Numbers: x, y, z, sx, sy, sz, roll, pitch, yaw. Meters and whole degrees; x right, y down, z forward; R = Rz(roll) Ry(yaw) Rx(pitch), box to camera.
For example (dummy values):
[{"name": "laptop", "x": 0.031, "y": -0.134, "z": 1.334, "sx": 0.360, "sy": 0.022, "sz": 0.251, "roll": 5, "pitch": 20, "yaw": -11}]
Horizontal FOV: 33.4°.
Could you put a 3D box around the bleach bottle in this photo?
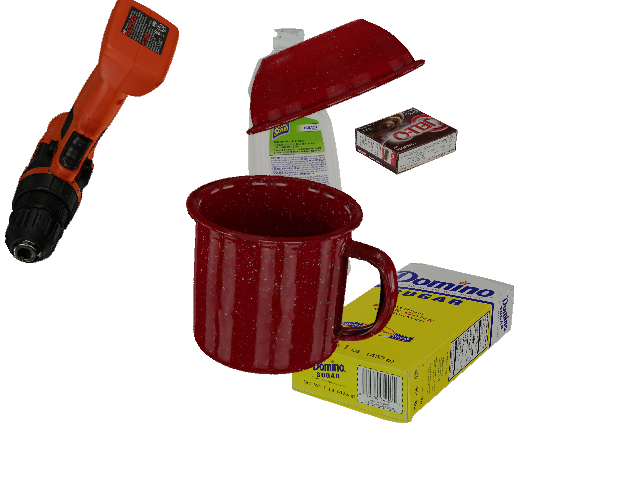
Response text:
[{"name": "bleach bottle", "x": -0.022, "y": -0.086, "z": 1.078, "sx": 0.102, "sy": 0.251, "sz": 0.068, "roll": -6, "pitch": 15, "yaw": -19}]

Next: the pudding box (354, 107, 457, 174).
[{"name": "pudding box", "x": 0.117, "y": -0.137, "z": 1.460, "sx": 0.113, "sy": 0.039, "sz": 0.090, "roll": -25, "pitch": 40, "yaw": -30}]

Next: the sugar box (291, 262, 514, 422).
[{"name": "sugar box", "x": 0.065, "y": 0.068, "z": 0.778, "sx": 0.093, "sy": 0.048, "sz": 0.175, "roll": 13, "pitch": 27, "yaw": 29}]

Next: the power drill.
[{"name": "power drill", "x": -0.188, "y": -0.090, "z": 0.857, "sx": 0.057, "sy": 0.188, "sz": 0.184, "roll": 29, "pitch": 33, "yaw": -21}]

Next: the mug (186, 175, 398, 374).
[{"name": "mug", "x": -0.015, "y": 0.021, "z": 0.571, "sx": 0.117, "sy": 0.081, "sz": 0.093, "roll": 11, "pitch": 24, "yaw": 14}]

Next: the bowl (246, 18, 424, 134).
[{"name": "bowl", "x": 0.003, "y": -0.144, "z": 0.896, "sx": 0.162, "sy": 0.055, "sz": 0.162, "roll": -22, "pitch": 9, "yaw": 3}]
